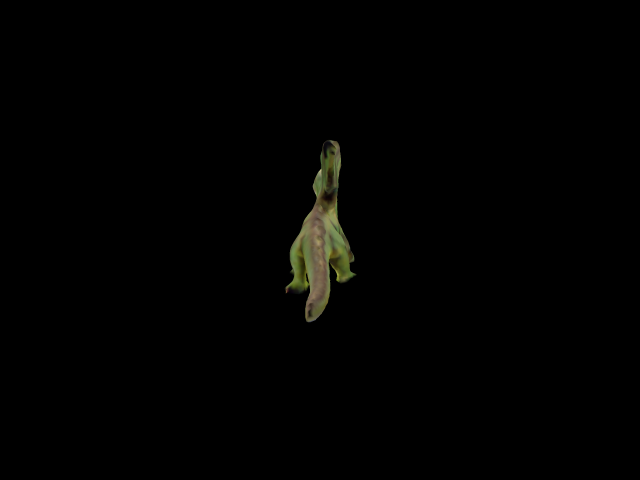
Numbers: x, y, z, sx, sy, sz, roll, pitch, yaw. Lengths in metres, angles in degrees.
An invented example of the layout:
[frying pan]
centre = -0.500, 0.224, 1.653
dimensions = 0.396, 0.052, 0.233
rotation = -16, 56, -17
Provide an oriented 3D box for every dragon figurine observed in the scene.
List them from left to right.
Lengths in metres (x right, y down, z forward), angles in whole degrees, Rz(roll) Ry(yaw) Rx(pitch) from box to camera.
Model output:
[dragon figurine]
centre = 0.003, -0.043, 0.850
dimensions = 0.122, 0.241, 0.414
rotation = 0, 11, 0
